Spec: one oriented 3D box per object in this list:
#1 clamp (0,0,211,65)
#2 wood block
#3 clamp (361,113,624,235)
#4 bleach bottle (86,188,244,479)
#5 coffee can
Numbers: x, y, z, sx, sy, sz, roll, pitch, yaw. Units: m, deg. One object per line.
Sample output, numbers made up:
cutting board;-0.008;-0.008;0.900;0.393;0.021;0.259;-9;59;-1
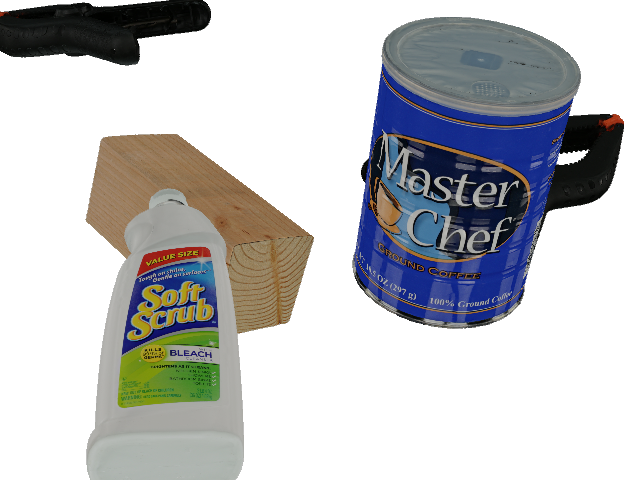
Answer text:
clamp;-0.170;-0.160;0.798;0.172;0.039;0.120;11;23;29
wood block;-0.113;-0.011;0.949;0.090;0.091;0.206;-8;34;-43
clamp;0.159;-0.042;0.807;0.209;0.036;0.165;-20;46;-21
bleach bottle;-0.112;0.056;0.756;0.102;0.068;0.251;-1;44;-10
coffee can;0.076;-0.038;0.588;0.102;0.140;0.103;4;35;-3
